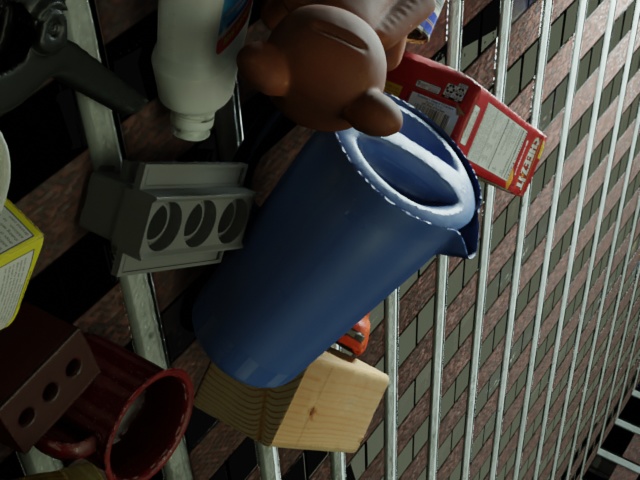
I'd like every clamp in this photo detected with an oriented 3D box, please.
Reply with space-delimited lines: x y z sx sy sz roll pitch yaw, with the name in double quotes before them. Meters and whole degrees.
"clamp" -0.160 -0.117 0.608 0.209 0.036 0.165 -43 145 -46

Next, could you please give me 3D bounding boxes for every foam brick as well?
"foam brick" -0.193 0.089 0.697 0.078 0.051 0.053 -50 149 -30

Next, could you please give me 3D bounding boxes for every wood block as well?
"wood block" -0.020 0.144 1.024 0.091 0.090 0.205 -65 154 -2

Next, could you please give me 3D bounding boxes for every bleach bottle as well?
"bleach bottle" -0.068 -0.184 0.695 0.102 0.068 0.251 -59 164 -56

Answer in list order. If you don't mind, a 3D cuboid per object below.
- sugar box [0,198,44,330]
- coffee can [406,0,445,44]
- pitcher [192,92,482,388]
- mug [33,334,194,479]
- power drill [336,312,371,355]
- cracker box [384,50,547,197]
"sugar box" -0.234 0.048 0.565 0.175 0.048 0.093 -33 162 -46
"coffee can" 0.068 -0.243 0.859 0.102 0.103 0.140 19 94 -64
"pitcher" -0.005 0.001 0.827 0.144 0.149 0.243 18 132 -30
"mug" -0.157 0.122 0.757 0.117 0.082 0.093 -27 134 -52
"power drill" 0.064 0.025 1.096 0.187 0.057 0.184 -61 173 -5
"cracker box" 0.093 -0.112 0.944 0.213 0.164 0.072 13 102 -63
